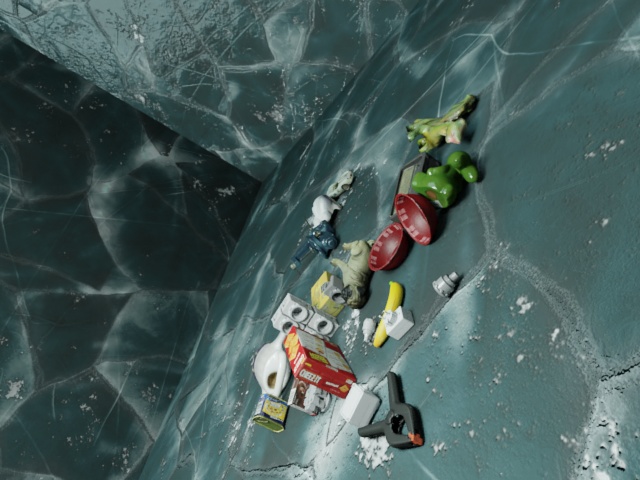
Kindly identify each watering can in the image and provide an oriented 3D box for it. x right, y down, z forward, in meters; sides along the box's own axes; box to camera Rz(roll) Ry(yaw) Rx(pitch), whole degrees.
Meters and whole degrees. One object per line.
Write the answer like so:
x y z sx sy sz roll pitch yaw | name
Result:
-0.155 0.409 1.801 0.224 0.104 0.349 179 103 -69 | watering can

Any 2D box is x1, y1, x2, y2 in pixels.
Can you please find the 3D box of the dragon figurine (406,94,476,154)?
0.402 -0.385 1.667 0.240 0.121 0.419 -30 22 24 | dragon figurine

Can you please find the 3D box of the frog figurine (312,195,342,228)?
0.007 -0.112 2.222 0.160 0.121 0.139 -49 37 -3 | frog figurine
